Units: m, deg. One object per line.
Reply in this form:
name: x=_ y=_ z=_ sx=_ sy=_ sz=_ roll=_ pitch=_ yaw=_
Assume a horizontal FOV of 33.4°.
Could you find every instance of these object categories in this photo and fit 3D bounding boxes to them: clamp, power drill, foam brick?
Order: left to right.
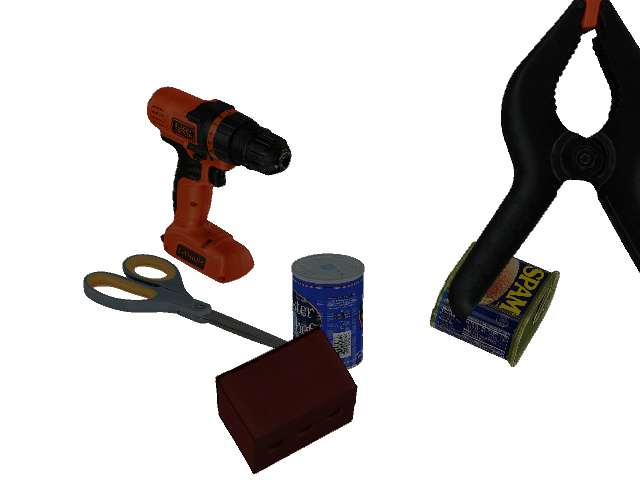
power drill: x=-0.105 y=-0.053 z=1.107 sx=0.185 sy=0.188 sz=0.057 roll=28 pitch=38 yaw=34
foam brick: x=-0.022 y=0.103 z=0.686 sx=0.078 sy=0.051 sz=0.053 roll=-26 pitch=-31 yaw=-20
clamp: x=0.118 y=-0.034 z=0.527 sx=0.120 sy=0.171 sz=0.039 roll=-6 pitch=-1 yaw=-1

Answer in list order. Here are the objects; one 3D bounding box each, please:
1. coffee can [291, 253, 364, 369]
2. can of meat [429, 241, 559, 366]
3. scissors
coffee can: x=0.011 y=0.101 z=1.511 sx=0.103 sy=0.140 sz=0.103 roll=0 pitch=20 yaw=0
can of meat: x=0.158 y=0.054 z=0.969 sx=0.084 sy=0.057 sz=0.102 roll=23 pitch=44 yaw=20
scissors: x=-0.108 y=0.052 z=0.942 sx=0.202 sy=0.016 sz=0.096 roll=12 pitch=28 yaw=7
